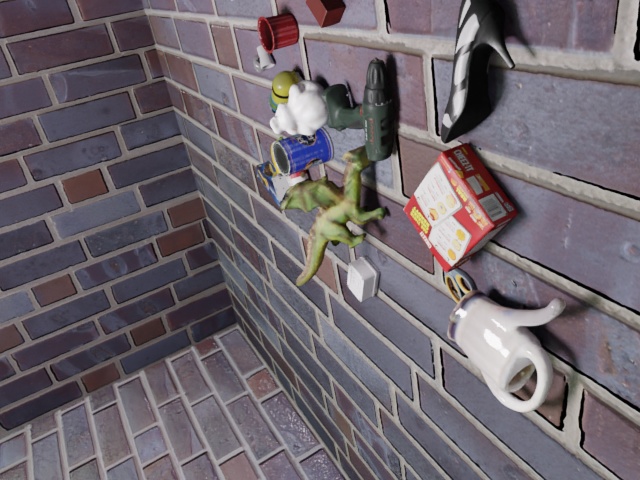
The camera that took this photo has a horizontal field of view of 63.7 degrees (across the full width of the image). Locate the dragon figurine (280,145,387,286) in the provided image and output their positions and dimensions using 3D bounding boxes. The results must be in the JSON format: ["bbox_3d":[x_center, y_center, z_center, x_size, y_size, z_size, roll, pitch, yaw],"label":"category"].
[{"bbox_3d":[0.004,-0.065,1.286,0.240,0.407,0.124,35,-167,-31],"label":"dragon figurine"}]

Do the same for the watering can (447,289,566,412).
[{"bbox_3d":[0.346,0.175,0.963,0.228,0.105,0.339,46,151,44],"label":"watering can"}]

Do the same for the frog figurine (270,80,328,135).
[{"bbox_3d":[-0.052,-0.334,1.327,0.124,0.161,0.135,33,140,53],"label":"frog figurine"}]
